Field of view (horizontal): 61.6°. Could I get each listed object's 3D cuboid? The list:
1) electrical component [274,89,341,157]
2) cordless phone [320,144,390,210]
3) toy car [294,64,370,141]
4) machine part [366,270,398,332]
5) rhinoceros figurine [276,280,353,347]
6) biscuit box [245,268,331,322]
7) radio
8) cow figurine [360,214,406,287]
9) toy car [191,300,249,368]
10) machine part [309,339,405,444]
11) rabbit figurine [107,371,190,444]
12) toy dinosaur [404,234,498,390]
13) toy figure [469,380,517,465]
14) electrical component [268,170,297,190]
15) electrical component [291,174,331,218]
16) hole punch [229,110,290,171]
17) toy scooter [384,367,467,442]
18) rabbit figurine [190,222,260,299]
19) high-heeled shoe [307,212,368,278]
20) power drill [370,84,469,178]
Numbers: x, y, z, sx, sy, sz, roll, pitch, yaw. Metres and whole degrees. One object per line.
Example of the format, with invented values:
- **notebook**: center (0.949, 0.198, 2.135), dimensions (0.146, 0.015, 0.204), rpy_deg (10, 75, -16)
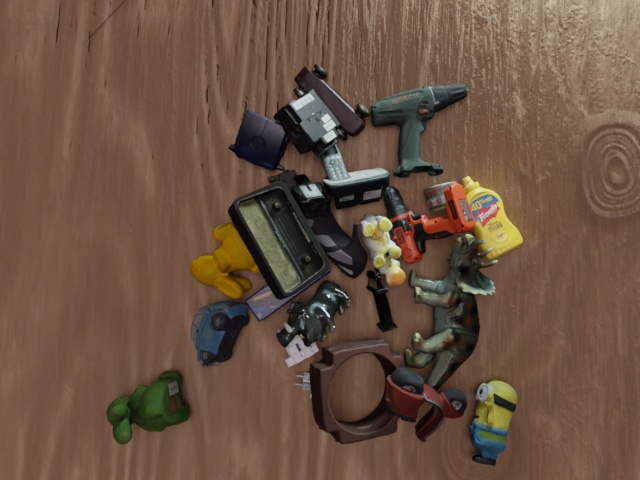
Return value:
- **electrical component**: center (-0.021, -0.254, 1.198), dimensions (0.134, 0.058, 0.115), rpy_deg (53, 51, -4)
- **cordless phone**: center (0.068, -0.172, 1.239), dimensions (0.147, 0.088, 0.184), rpy_deg (-12, 61, -10)
- **toy car**: center (0.026, -0.322, 1.258), dimensions (0.202, 0.053, 0.089), rpy_deg (44, 109, 5)
- **machine part**: center (0.137, 0.137, 1.217), dimensions (0.039, 0.084, 0.138), rpy_deg (-17, 96, -16)
- **rhinoceros figurine**: center (-0.014, 0.166, 1.185), dimensions (0.112, 0.073, 0.190), rpy_deg (44, 62, 3)
- **biscuit box**: center (-0.071, 0.104, 1.227), dimensions (0.203, 0.059, 0.063), rpy_deg (-36, 86, -2)
- **radio**: center (-0.085, -0.001, 1.143), dimensions (0.131, 0.073, 0.229), rpy_deg (-29, 91, -23)
- **cow figurine**: center (0.139, 0.024, 1.221), dimensions (0.068, 0.098, 0.167), rpy_deg (-22, 105, -4)
- **toy car**: center (-0.237, 0.199, 1.212), dimensions (0.103, 0.109, 0.161), rpy_deg (28, 99, 25)
- **machine part**: center (0.084, 0.323, 1.169), dimensions (0.201, 0.087, 0.201), rpy_deg (-6, 89, -19)
- **rabbit figurine**: center (-0.399, 0.383, 1.184), dimensions (0.170, 0.159, 0.121), rpy_deg (-16, 96, 15)
- **toy dinosaur**: center (0.292, 0.185, 1.191), dimensions (0.192, 0.131, 0.404), rpy_deg (3, 93, 2)
- **toy figure**: center (0.382, 0.402, 1.188), dimensions (0.089, 0.082, 0.180), rpy_deg (13, 79, -17)
- **electrical component**: center (-0.072, -0.134, 1.262), dimensions (0.094, 0.021, 0.063), rpy_deg (-14, 86, 0)
- **electrical component**: center (-0.029, -0.100, 1.213), dimensions (0.075, 0.119, 0.047), rpy_deg (-12, 127, -22)
- **hole punch**: center (-0.134, -0.229, 1.239), dimensions (0.142, 0.092, 0.115), rpy_deg (23, 91, -1)
- **toy scooter**: center (0.206, 0.353, 1.126), dimensions (0.184, 0.075, 0.135), rpy_deg (23, 105, -8)
- **rabbit figurine**: center (-0.210, 0.052, 1.223), dimensions (0.173, 0.122, 0.162), rpy_deg (-28, 95, 13)
- **high-heeled shoe**: center (-0.003, -0.004, 1.246), dimensions (0.249, 0.086, 0.145), rpy_deg (19, 126, 24)
- **power drill**: center (0.237, -0.251, 1.235), dimensions (0.232, 0.086, 0.207), rpy_deg (-5, 90, 2)
